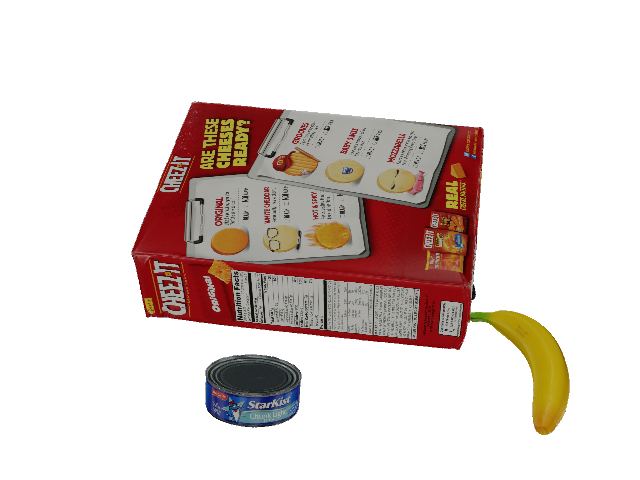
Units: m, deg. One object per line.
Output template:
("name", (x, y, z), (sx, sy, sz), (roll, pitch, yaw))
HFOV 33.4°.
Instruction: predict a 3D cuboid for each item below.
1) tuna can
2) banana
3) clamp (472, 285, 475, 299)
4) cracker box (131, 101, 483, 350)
("tuna can", (-0.060, 0.134, 0.952), (0.086, 0.034, 0.086), (3, 17, -1))
("banana", (0.226, 0.130, 1.137), (0.069, 0.037, 0.198), (-26, 34, 1))
("clamp", (0.097, 0.002, 0.918), (0.039, 0.171, 0.120), (-16, 19, 15))
("cracker box", (-0.001, -0.013, 0.728), (0.214, 0.072, 0.164), (5, 43, 8))
